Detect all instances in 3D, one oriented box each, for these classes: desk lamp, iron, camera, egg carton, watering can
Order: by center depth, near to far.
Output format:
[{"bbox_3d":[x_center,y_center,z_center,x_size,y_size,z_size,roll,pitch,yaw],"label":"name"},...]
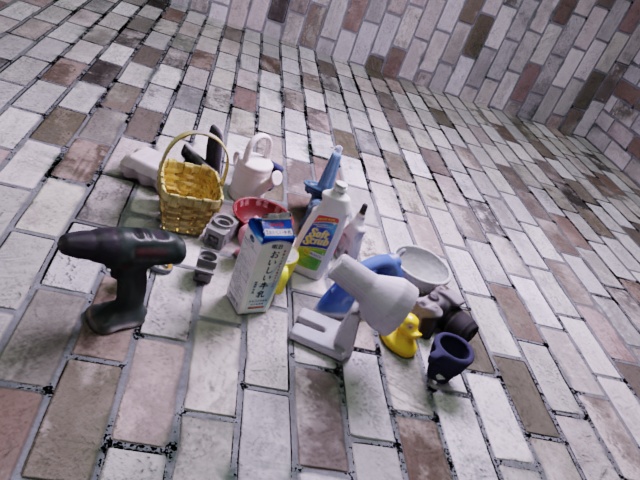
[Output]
[{"bbox_3d":[0.069,0.140,1.159,0.203,0.213,0.118,22,30,1],"label":"desk lamp"},{"bbox_3d":[0.100,0.094,1.321,0.259,0.141,0.118,-12,45,-44],"label":"iron"},{"bbox_3d":[0.300,0.181,1.351,0.144,0.101,0.136,-14,46,-45],"label":"camera"},{"bbox_3d":[-0.435,-0.184,1.491,0.150,0.069,0.107,24,31,4],"label":"egg carton"},{"bbox_3d":[-0.172,-0.197,1.555,0.172,0.194,0.101,27,31,9],"label":"watering can"}]

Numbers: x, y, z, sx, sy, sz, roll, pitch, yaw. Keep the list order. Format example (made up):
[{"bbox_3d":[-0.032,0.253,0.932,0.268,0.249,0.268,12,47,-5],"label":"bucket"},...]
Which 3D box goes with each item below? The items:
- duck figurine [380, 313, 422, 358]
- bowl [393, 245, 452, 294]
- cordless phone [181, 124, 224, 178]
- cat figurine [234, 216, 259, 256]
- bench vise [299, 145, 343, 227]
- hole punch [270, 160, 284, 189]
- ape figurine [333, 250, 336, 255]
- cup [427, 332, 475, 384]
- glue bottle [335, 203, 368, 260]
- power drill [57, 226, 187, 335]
[{"bbox_3d":[0.184,0.196,1.268,0.078,0.086,0.104,-6,40,-38],"label":"duck figurine"},{"bbox_3d":[0.254,0.088,1.494,0.167,0.075,0.167,16,31,-10],"label":"bowl"},{"bbox_3d":[-0.308,-0.242,1.549,0.094,0.185,0.147,-14,45,-44],"label":"cordless phone"},{"bbox_3d":[-0.147,-0.004,1.343,0.067,0.118,0.128,39,35,27],"label":"cat figurine"},{"bbox_3d":[0.023,-0.136,1.557,0.122,0.220,0.207,10,32,-18],"label":"bench vise"},{"bbox_3d":[-0.165,-0.217,1.693,0.108,0.091,0.101,22,31,1],"label":"hole punch"},{"bbox_3d":[0.013,0.005,1.455,0.078,0.092,0.076,4,35,-27],"label":"ape figurine"},{"bbox_3d":[0.257,0.260,1.205,0.118,0.095,0.091,-7,41,-39],"label":"cup"},{"bbox_3d":[0.087,-0.019,1.460,0.037,0.173,0.078,-1,37,-33],"label":"glue bottle"},{"bbox_3d":[-0.354,0.063,1.016,0.230,0.208,0.075,-12,44,-43],"label":"power drill"}]
